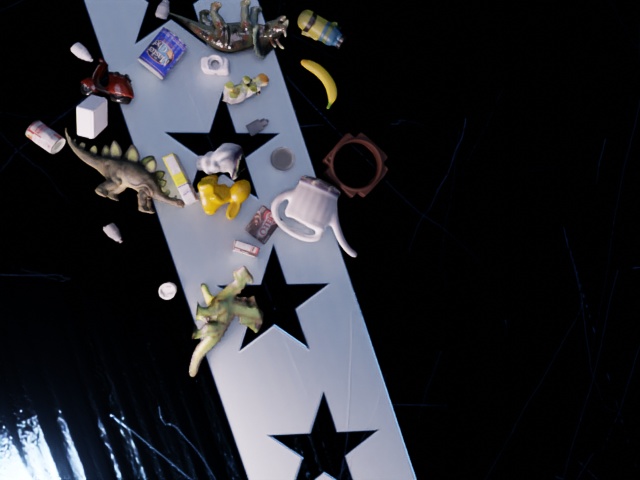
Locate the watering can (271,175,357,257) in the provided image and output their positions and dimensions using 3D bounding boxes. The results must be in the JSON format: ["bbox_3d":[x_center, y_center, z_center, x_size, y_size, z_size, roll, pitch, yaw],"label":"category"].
[{"bbox_3d":[0.006,-0.091,1.815,0.347,0.104,0.225,24,88,-6],"label":"watering can"}]

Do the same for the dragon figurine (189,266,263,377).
[{"bbox_3d":[-0.317,0.282,1.798,0.243,0.123,0.407,6,99,-14],"label":"dragon figurine"}]

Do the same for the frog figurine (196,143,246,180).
[{"bbox_3d":[-0.345,-0.282,1.777,0.159,0.120,0.140,16,54,4],"label":"frog figurine"}]
